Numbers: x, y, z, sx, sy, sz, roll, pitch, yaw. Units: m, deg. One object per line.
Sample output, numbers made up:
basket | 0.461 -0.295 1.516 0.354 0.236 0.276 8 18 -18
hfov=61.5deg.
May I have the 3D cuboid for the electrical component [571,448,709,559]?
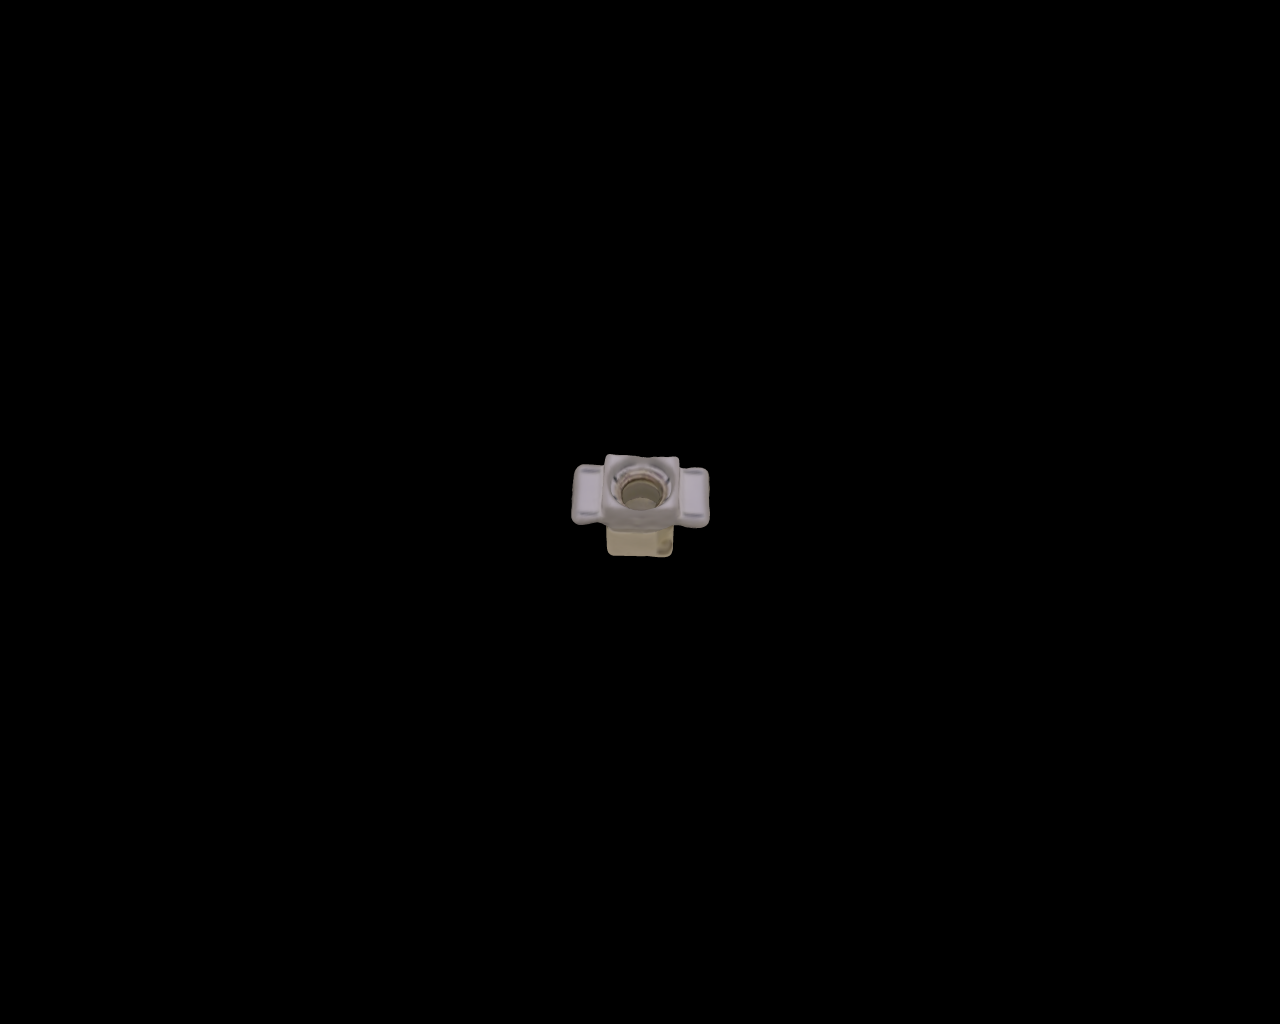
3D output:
electrical component | 0.001 -0.003 0.650 0.081 0.042 0.063 3 -34 2
